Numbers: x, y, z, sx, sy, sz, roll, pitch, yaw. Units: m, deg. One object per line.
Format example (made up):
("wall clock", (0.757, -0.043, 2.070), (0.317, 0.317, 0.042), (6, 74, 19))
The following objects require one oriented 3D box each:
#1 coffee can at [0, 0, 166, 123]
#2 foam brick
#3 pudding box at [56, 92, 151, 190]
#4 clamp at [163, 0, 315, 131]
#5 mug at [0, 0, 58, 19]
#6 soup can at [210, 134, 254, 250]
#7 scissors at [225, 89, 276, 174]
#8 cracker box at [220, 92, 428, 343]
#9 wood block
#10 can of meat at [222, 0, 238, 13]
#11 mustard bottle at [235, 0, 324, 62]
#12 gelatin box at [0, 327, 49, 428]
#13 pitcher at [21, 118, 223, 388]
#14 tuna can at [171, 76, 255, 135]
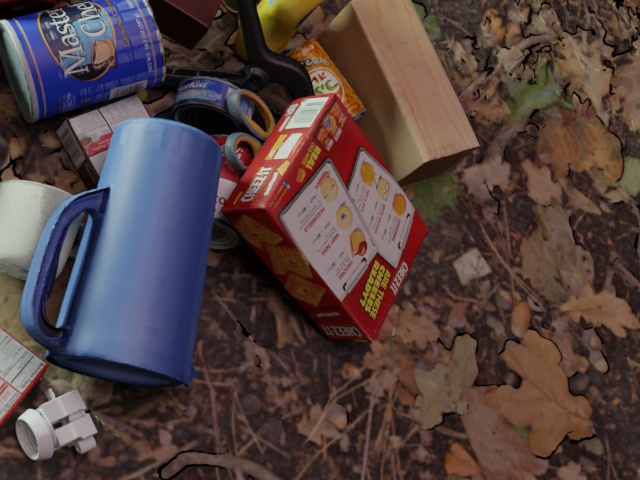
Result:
("coffee can", (-0.238, -0.185, 1.065), (0.140, 0.103, 0.103), (-20, 81, -22))
("foam brick", (-0.156, -0.260, 1.183), (0.078, 0.051, 0.053), (30, 58, -14))
("pudding box", (-0.203, -0.086, 1.098), (0.089, 0.039, 0.113), (-28, 87, -34))
("clamp", (-0.071, -0.186, 1.159), (0.209, 0.165, 0.036), (31, 25, -22))
("mug", (-0.314, -0.264, 1.041), (0.117, 0.093, 0.081), (-10, 90, -29))
("soup can", (-0.105, -0.050, 1.115), (0.068, 0.069, 0.102), (21, 62, -19))
("scissors", (-0.041, -0.077, 1.138), (0.201, 0.016, 0.096), (49, 47, -38))
("cracker box", (0.011, -0.020, 1.118), (0.213, 0.072, 0.164), (52, 53, -34))
("wood block", (0.091, -0.175, 1.255), (0.090, 0.091, 0.206), (-18, 79, -33))
("can of meat", (-0.090, -0.327, 1.242), (0.083, 0.058, 0.102), (-37, 91, -36))
("mustard bottle", (-0.026, -0.269, 1.170), (0.058, 0.192, 0.096), (37, 58, -11))
("gelatin box", (-0.304, 0.117, 0.968), (0.089, 0.030, 0.073), (40, 56, -9))
("pitcher", (-0.172, 0.010, 0.993), (0.145, 0.149, 0.243), (8, 73, 5))
("tuna can", (-0.115, -0.136, 1.135), (0.086, 0.086, 0.033), (22, 63, -19))
